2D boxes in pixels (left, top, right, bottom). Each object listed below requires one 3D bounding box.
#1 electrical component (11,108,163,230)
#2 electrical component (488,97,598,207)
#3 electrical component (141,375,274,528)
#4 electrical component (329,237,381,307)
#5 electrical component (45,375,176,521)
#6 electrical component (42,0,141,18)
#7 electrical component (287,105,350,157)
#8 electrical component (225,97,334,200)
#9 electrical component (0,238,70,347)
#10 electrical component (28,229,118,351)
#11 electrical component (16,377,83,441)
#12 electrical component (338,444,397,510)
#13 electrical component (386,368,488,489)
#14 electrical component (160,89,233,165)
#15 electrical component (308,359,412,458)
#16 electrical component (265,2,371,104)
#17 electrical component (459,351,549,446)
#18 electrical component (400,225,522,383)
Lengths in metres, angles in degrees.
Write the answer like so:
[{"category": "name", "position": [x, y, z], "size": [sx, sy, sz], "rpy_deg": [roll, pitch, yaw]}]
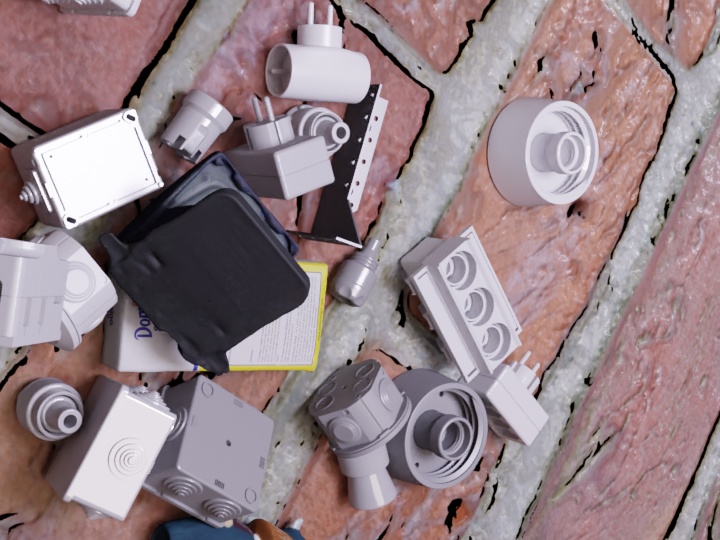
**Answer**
[{"category": "electrical component", "position": [-0.203, -0.071, 0.769], "size": [0.096, 0.061, 0.061], "rpy_deg": [-29, 112, -29]}, {"category": "electrical component", "position": [0.183, -0.113, 1.037], "size": [0.108, 0.060, 0.108], "rpy_deg": [-5, 99, -35]}, {"category": "electrical component", "position": [-0.118, 0.141, 0.842], "size": [0.100, 0.048, 0.099], "rpy_deg": [38, 43, -32]}, {"category": "electrical component", "position": [0.000, 0.000, 0.939], "size": [0.035, 0.035, 0.061], "rpy_deg": [37, 72, -33]}, {"category": "electrical component", "position": [-0.182, 0.130, 0.788], "size": [0.048, 0.100, 0.099], "rpy_deg": [31, 78, -21]}, {"category": "electrical component", "position": [-0.183, -0.226, 0.742], "size": [0.048, 0.100, 0.099], "rpy_deg": [28, 79, -47]}, {"category": "electrical component", "position": [-0.033, -0.112, 0.884], "size": [0.048, 0.062, 0.048], "rpy_deg": [-5, 98, -35]}, {"category": "electrical component", "position": [-0.069, -0.099, 0.847], "size": [0.047, 0.083, 0.075], "rpy_deg": [-24, 109, -30]}, {"category": "electrical component", "position": [-0.270, 0.005, 0.671], "size": [0.150, 0.089, 0.061], "rpy_deg": [8, 90, 3]}, {"category": "electrical component", "position": [-0.216, 0.014, 0.760], "size": [0.051, 0.080, 0.080], "rpy_deg": [-45, 119, -28]}, {"category": "electrical component", "position": [-0.221, 0.103, 0.778], "size": [0.043, 0.062, 0.043], "rpy_deg": [-5, 99, -35]}, {"category": "electrical component", "position": [0.006, 0.179, 0.959], "size": [0.045, 0.045, 0.055], "rpy_deg": [-22, 108, -31]}, {"category": "electrical component", "position": [0.069, 0.149, 0.991], "size": [0.108, 0.060, 0.108], "rpy_deg": [-5, 99, -35]}, {"category": "electrical component", "position": [-0.127, -0.110, 0.832], "size": [0.040, 0.040, 0.046], "rpy_deg": [40, 79, -32]}, {"category": "electrical component", "position": [0.000, 0.119, 0.927], "size": [0.080, 0.080, 0.051], "rpy_deg": [-43, 113, -23]}, {"category": "electrical component", "position": [-0.034, -0.179, 0.886], "size": [0.077, 0.043, 0.079], "rpy_deg": [-2, 97, -35]}, {"category": "electrical component", "position": [0.150, 0.114, 1.052], "size": [0.075, 0.047, 0.083], "rpy_deg": [-51, 121, -19]}, {"category": "electrical component", "position": [0.091, 0.030, 0.989], "size": [0.079, 0.063, 0.121], "rpy_deg": [-40, 117, -25]}]
